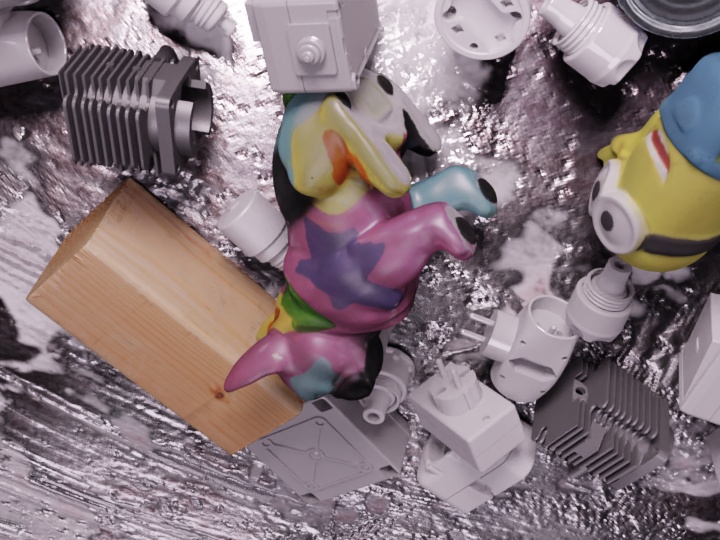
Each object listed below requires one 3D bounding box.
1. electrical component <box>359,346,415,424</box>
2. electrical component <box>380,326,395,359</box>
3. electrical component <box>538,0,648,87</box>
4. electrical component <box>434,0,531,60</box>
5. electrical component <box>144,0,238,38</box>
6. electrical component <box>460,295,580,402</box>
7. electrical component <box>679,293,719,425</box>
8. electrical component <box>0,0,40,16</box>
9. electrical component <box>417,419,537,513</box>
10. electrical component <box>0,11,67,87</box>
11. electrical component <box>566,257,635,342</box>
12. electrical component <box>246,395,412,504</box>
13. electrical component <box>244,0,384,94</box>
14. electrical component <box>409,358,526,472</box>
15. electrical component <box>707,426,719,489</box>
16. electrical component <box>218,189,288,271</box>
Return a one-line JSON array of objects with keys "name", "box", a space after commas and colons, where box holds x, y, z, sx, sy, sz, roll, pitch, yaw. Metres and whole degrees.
[{"name": "electrical component", "box": [0.017, 0.095, 0.863, 0.048, 0.062, 0.048, 8, 132, 9]}, {"name": "electrical component", "box": [0.006, 0.048, 0.823, 0.044, 0.065, 0.044, 8, 132, 9]}, {"name": "electrical component", "box": [0.135, -0.141, 0.638, 0.062, 0.043, 0.043, 34, 130, -12]}, {"name": "electrical component", "box": [0.075, -0.160, 0.636, 0.055, 0.047, 0.055, 8, 132, 9]}, {"name": "electrical component", "box": [-0.112, -0.176, 0.679, 0.078, 0.040, 0.040, 37, 130, -17]}, {"name": "electrical component", "box": [0.116, 0.054, 0.812, 0.079, 0.043, 0.077, 21, 132, -2]}, {"name": "electrical component", "box": [0.263, 0.067, 0.769, 0.061, 0.061, 0.096, 19, 133, 0]}, {"name": "electrical component", "box": [-0.224, -0.200, 0.665, 0.051, 0.080, 0.080, -10, 127, 17]}, {"name": "electrical component", "box": [0.094, 0.154, 0.898, 0.059, 0.053, 0.095, 35, 130, -15]}, {"name": "electrical component", "box": [-0.252, -0.162, 0.728, 0.077, 0.044, 0.079, -6, 128, 21]}, {"name": "electrical component", "box": [0.174, 0.018, 0.765, 0.043, 0.043, 0.062, 17, 131, 1]}, {"name": "electrical component", "box": [-0.031, 0.137, 0.917, 0.109, 0.056, 0.108, -26, 119, 32]}, {"name": "electrical component", "box": [-0.028, -0.148, 0.642, 0.061, 0.096, 0.061, 1, 129, 16]}, {"name": "electrical component", "box": [0.077, 0.100, 0.832, 0.083, 0.047, 0.075, 33, 153, 52]}, {"name": "electrical component", "box": [0.310, 0.143, 0.799, 0.048, 0.099, 0.099, 19, 134, -19]}, {"name": "electrical component", "box": [-0.070, -0.025, 0.799, 0.040, 0.040, 0.078, -30, 117, 34]}]
